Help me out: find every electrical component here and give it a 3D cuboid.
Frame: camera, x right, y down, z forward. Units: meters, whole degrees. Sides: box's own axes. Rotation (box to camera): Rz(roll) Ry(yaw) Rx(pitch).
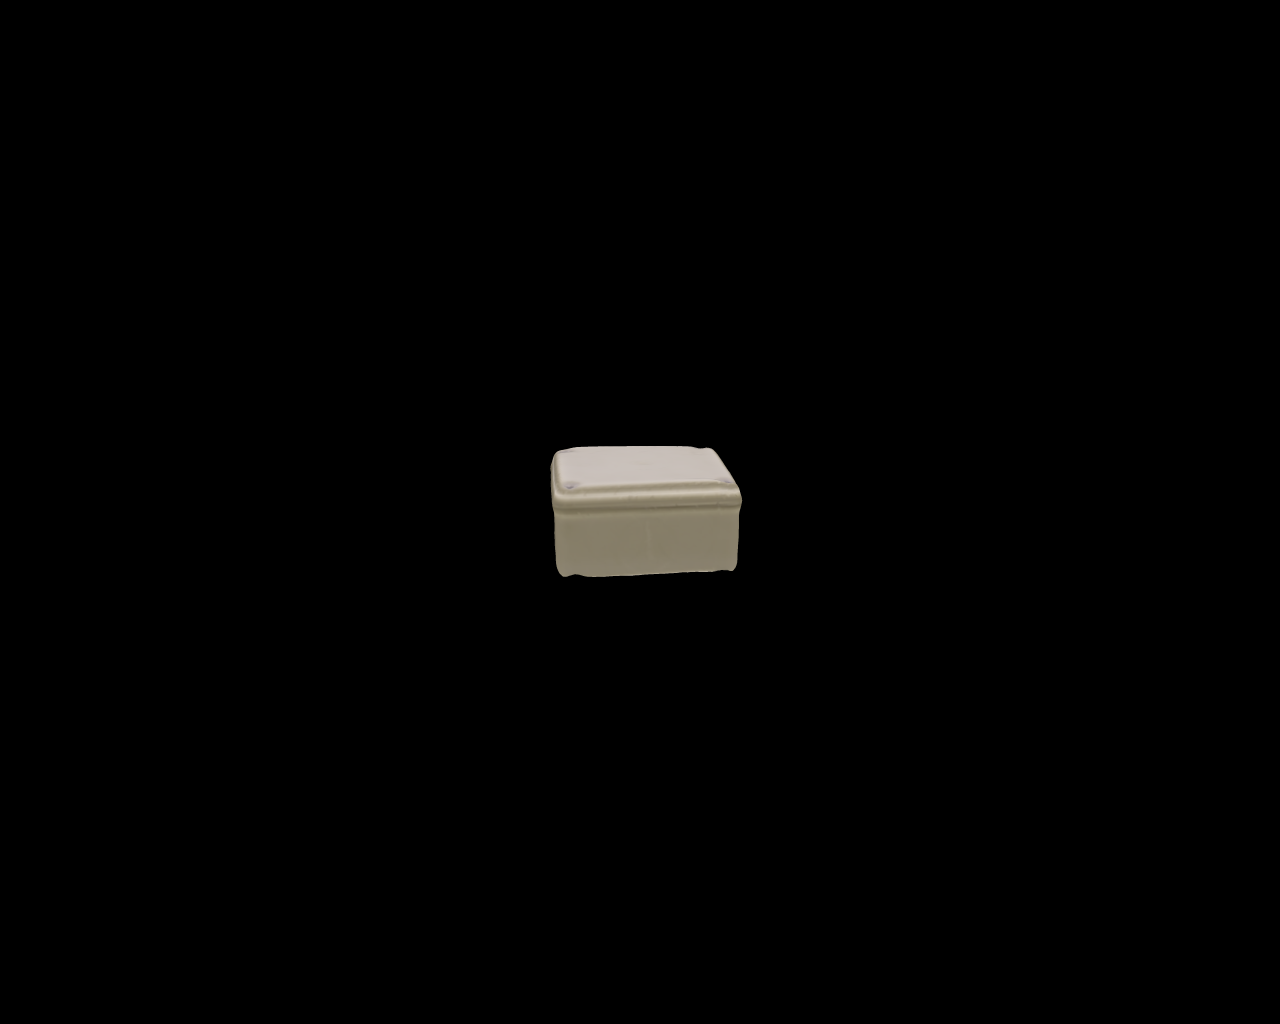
[{"bbox_3d":[0.001,-0.003,0.650,0.109,0.056,0.109,-1,16,-5],"label":"electrical component"}]
